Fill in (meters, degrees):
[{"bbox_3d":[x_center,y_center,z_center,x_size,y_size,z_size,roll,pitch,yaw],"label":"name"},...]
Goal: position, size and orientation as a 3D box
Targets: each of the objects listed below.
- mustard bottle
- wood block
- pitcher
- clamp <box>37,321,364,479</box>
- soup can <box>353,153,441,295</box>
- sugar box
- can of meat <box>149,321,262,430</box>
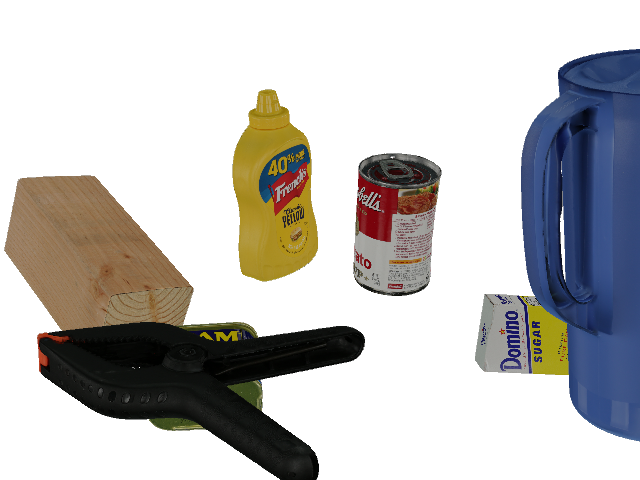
[{"bbox_3d":[-0.048,-0.061,1.097,0.058,0.192,0.096,17,32,38],"label":"mustard bottle"},{"bbox_3d":[-0.221,0.027,1.044,0.090,0.091,0.206,-5,36,-41],"label":"wood block"},{"bbox_3d":[0.209,0.005,0.683,0.149,0.243,0.144,3,21,16],"label":"pitcher"},{"bbox_3d":[-0.077,0.083,0.683,0.210,0.036,0.164,10,23,16],"label":"clamp"},{"bbox_3d":[0.063,-0.014,0.892,0.068,0.102,0.068,2,27,-1],"label":"soup can"},{"bbox_3d":[0.287,0.119,1.329,0.176,0.093,0.048,2,18,-10],"label":"sugar box"},{"bbox_3d":[-0.101,0.117,0.920,0.102,0.057,0.084,-3,27,-7],"label":"can of meat"}]
